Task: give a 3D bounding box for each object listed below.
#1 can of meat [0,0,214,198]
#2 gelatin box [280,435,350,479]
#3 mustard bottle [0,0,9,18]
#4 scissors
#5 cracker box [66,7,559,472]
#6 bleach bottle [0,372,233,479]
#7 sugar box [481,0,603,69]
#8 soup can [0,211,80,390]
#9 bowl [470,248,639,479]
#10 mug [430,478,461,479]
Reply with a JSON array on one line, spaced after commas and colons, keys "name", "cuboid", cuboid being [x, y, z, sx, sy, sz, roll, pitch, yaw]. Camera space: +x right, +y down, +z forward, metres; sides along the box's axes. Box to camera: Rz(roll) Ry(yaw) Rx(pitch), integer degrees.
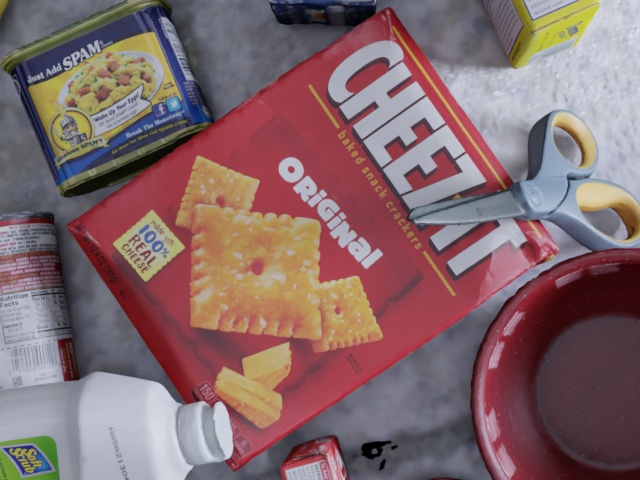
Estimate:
[{"name": "can of meat", "cuboid": [-0.118, -0.081, 0.614, 0.102, 0.057, 0.084, -23, 87, 4]}, {"name": "gelatin box", "cuboid": [0.006, 0.155, 0.579, 0.030, 0.073, 0.089, -16, 85, 4]}, {"name": "mustard bottle", "cuboid": [-0.244, -0.092, 0.625, 0.096, 0.058, 0.191, 12, 88, 6]}, {"name": "scissors", "cuboid": [0.103, -0.036, 0.547, 0.016, 0.201, 0.096, -35, 58, 38]}, {"name": "cracker box", "cuboid": [-0.004, 0.001, 0.591, 0.213, 0.072, 0.164, -34, 85, 2]}, {"name": "bleach bottle", "cuboid": [-0.166, 0.129, 0.555, 0.251, 0.068, 0.102, -13, 110, 9]}, {"name": "sugar box", "cuboid": [0.093, -0.187, 0.584, 0.048, 0.093, 0.176, -21, 85, 3]}, {"name": "soup can", "cuboid": [-0.177, 0.040, 0.605, 0.068, 0.068, 0.102, -11, 86, 4]}, {"name": "bowl", "cuboid": [0.162, 0.085, 0.576, 0.162, 0.055, 0.162, 0, 89, 8]}, {"name": "mug", "cuboid": [0.075, 0.184, 0.570, 0.081, 0.093, 0.117, -9, 55, -1]}]
